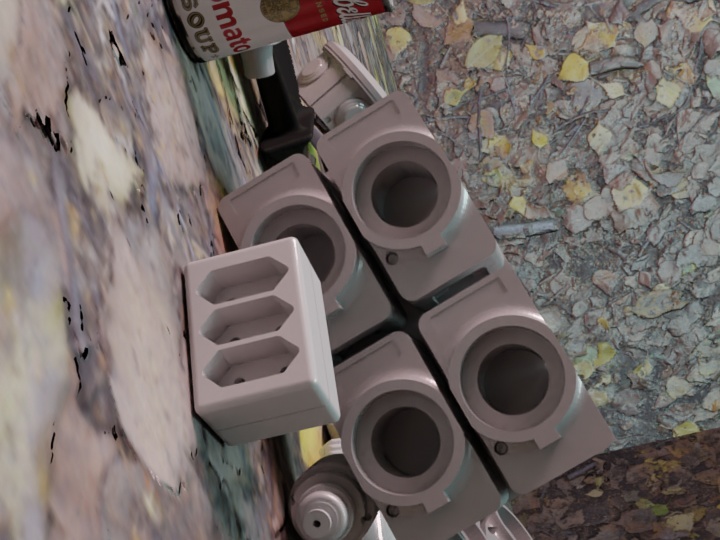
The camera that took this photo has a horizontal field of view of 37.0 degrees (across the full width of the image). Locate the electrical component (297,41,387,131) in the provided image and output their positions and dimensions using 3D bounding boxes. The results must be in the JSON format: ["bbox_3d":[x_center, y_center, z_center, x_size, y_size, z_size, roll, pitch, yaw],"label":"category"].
[{"bbox_3d":[-0.013,-0.134,0.837,0.080,0.051,0.080,49,3,-3],"label":"electrical component"}]

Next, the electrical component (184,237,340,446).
[{"bbox_3d":[-0.034,0.037,0.436,0.076,0.047,0.065,65,13,-58],"label":"electrical component"}]

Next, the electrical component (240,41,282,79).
[{"bbox_3d":[-0.061,-0.139,0.604,0.048,0.048,0.062,-89,173,-65],"label":"electrical component"}]

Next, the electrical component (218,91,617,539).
[{"bbox_3d":[0.024,0.024,0.500,0.186,0.105,0.060,60,6,13],"label":"electrical component"}]

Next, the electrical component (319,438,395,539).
[{"bbox_3d":[0.001,0.122,0.563,0.081,0.043,0.043,-97,170,-47],"label":"electrical component"}]

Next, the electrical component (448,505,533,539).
[{"bbox_3d":[0.065,0.189,0.708,0.105,0.060,0.186,49,10,-4],"label":"electrical component"}]

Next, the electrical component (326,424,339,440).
[{"bbox_3d":[0.032,0.107,0.641,0.099,0.099,0.064,-71,152,-78],"label":"electrical component"}]

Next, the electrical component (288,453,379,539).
[{"bbox_3d":[-0.013,0.108,0.492,0.078,0.040,0.040,12,64,-82],"label":"electrical component"}]
